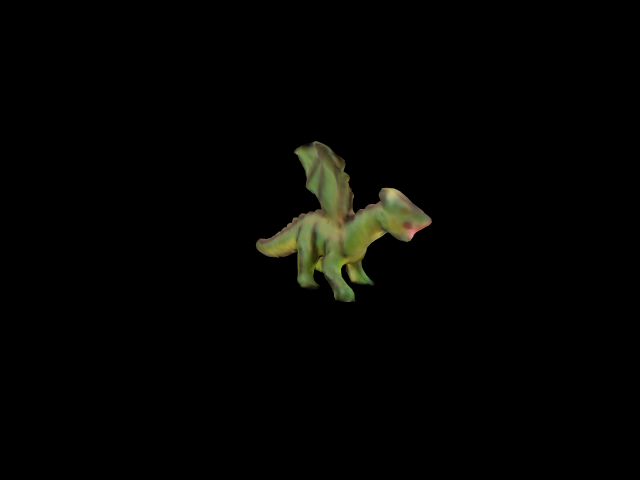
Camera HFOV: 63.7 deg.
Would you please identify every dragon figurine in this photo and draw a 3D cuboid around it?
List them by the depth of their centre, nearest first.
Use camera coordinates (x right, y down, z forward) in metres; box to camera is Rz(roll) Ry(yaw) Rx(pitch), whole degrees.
[{"bbox_3d":[0.003,-0.043,0.850,0.123,0.240,0.412,-14,22,-41],"label":"dragon figurine"}]
